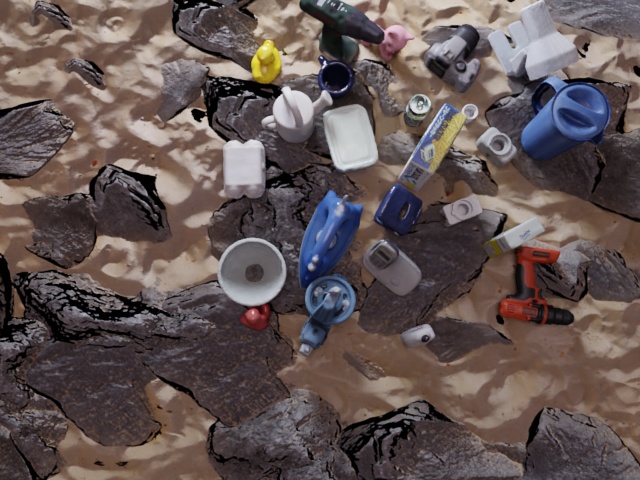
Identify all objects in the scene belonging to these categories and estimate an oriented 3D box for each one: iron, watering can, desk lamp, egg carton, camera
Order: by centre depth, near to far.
[{"bbox_3d":[0.013,0.005,1.392,0.118,0.141,0.258,25,84,2],"label":"iron"},{"bbox_3d":[-0.058,-0.317,1.399,0.173,0.194,0.101,-42,86,-4],"label":"watering can"},{"bbox_3d":[0.524,-0.479,1.414,0.118,0.213,0.203,-26,85,-3],"label":"desk lamp"},{"bbox_3d":[-0.190,-0.178,1.445,0.107,0.069,0.150,-3,84,-1],"label":"egg carton"},{"bbox_3d":[0.361,-0.479,1.468,0.143,0.101,0.137,40,85,3],"label":"camera"}]

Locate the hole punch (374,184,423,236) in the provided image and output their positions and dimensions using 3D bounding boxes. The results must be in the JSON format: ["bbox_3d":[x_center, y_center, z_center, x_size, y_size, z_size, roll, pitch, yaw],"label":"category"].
[{"bbox_3d":[0.200,-0.075,1.429,0.101,0.091,0.109,28,84,2],"label":"hole punch"}]

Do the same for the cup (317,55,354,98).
[{"bbox_3d":[0.031,-0.408,1.460,0.092,0.095,0.118,-35,85,-4],"label":"cup"}]

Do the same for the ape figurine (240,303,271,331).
[{"bbox_3d":[-0.158,0.186,1.396,0.078,0.092,0.076,-15,84,-2],"label":"ape figurine"}]

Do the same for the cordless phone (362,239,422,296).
[{"bbox_3d":[0.180,0.061,1.367,0.147,0.185,0.094,38,85,4],"label":"cordless phone"}]

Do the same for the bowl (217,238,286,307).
[{"bbox_3d":[-0.164,0.081,1.416,0.167,0.074,0.167,0,84,-1],"label":"bowl"}]

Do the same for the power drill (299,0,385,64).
[{"bbox_3d":[0.054,-0.518,1.415,0.229,0.208,0.076,33,85,3],"label":"power drill"}]

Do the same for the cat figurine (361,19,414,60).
[{"bbox_3d":[0.172,-0.521,1.462,0.128,0.117,0.067,34,85,3],"label":"cat figurine"}]

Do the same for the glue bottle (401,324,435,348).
[{"bbox_3d":[0.239,0.229,1.356,0.078,0.173,0.037,-26,84,-3],"label":"glue bottle"}]

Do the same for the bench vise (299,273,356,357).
[{"bbox_3d":[0.020,0.176,1.335,0.121,0.219,0.207,8,84,1],"label":"bench vise"}]

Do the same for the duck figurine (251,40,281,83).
[{"bbox_3d":[-0.140,-0.461,1.468,0.077,0.086,0.105,16,84,1],"label":"duck figurine"}]
